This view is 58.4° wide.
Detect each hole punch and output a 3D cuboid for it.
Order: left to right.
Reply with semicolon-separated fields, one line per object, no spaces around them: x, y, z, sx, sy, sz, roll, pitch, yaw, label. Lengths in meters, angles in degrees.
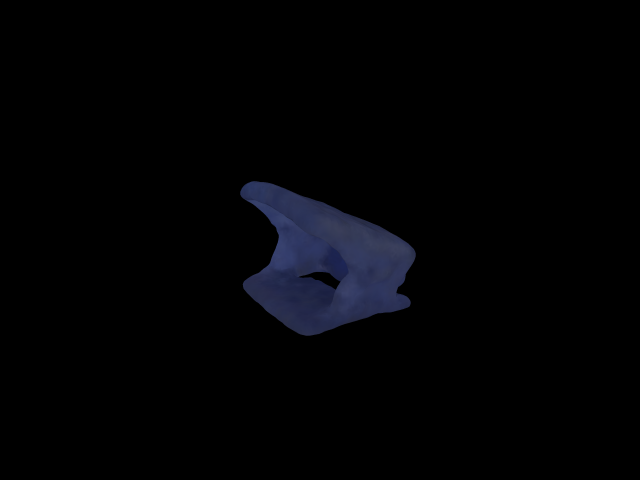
0.004;0.001;0.400;0.101;0.091;0.108;-12;23;-31;hole punch
